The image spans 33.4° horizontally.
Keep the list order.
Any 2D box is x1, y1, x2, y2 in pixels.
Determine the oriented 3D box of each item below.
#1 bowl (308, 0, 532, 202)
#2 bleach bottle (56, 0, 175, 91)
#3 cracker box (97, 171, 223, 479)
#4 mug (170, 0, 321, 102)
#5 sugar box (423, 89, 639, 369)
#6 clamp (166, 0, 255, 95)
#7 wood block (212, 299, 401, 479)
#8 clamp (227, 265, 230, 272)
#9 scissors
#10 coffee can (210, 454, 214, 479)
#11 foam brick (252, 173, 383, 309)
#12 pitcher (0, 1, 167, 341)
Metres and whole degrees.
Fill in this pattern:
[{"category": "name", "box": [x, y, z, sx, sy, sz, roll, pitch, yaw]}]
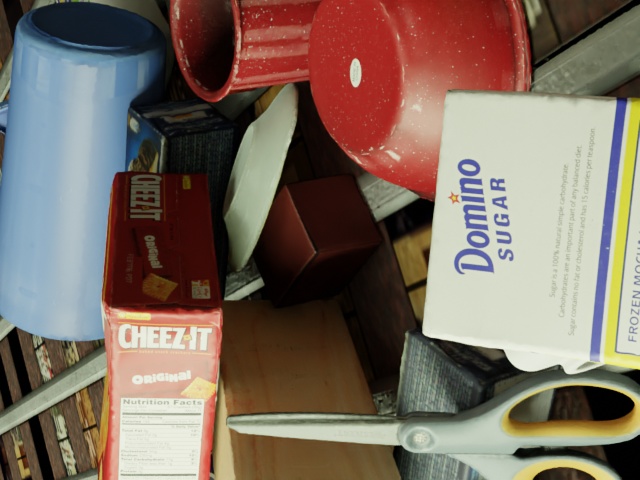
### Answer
[{"category": "bowl", "box": [0.040, -0.095, 0.579, 0.162, 0.055, 0.162, 29, 125, 52]}, {"category": "bleach bottle", "box": [-0.201, -0.228, 0.930, 0.251, 0.067, 0.103, 62, 144, 29]}, {"category": "cracker box", "box": [-0.108, 0.085, 0.698, 0.164, 0.072, 0.214, -106, 20, -57]}, {"category": "mug", "box": [-0.039, -0.149, 0.664, 0.093, 0.081, 0.117, 12, 110, 57]}, {"category": "sugar box", "box": [0.127, -0.001, 0.363, 0.176, 0.048, 0.093, 8, 95, 29]}, {"category": "clamp", "box": [-0.084, -0.189, 0.761, 0.171, 0.039, 0.120, 58, 141, 9]}, {"category": "wood block", "box": [-0.016, 0.124, 0.642, 0.206, 0.090, 0.091, -109, 21, -64]}, {"category": "clamp", "box": [-0.127, -0.003, 0.905, 0.210, 0.036, 0.164, 28, 123, 49]}, {"category": "scissors", "box": [0.062, 0.109, 0.524, 0.016, 0.202, 0.096, -72, -34, -63]}, {"category": "coffee can", "box": [-0.068, 0.203, 0.815, 0.140, 0.102, 0.103, 41, 133, 46]}, {"category": "foam brick", "box": [-0.005, 0.001, 0.689, 0.053, 0.051, 0.078, 67, 149, 21]}, {"category": "pitcher", "box": [-0.194, -0.055, 0.825, 0.145, 0.149, 0.243, 44, 133, 43]}]
